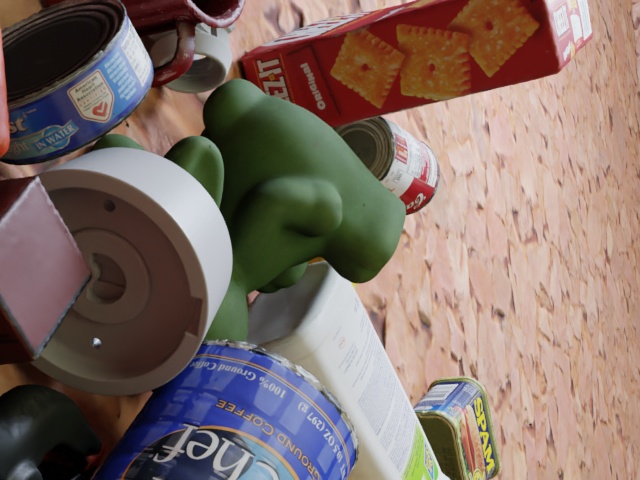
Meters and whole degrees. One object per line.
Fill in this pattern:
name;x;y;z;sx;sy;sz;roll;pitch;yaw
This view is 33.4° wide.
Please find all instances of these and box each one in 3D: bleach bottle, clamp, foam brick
bleach bottle;0.033;0.141;0.698;0.251;0.068;0.102;62;31;-21
clamp;-0.136;0.110;0.421;0.171;0.039;0.120;32;77;-74
foam brick;-0.140;0.015;0.414;0.051;0.078;0.053;-68;144;-49

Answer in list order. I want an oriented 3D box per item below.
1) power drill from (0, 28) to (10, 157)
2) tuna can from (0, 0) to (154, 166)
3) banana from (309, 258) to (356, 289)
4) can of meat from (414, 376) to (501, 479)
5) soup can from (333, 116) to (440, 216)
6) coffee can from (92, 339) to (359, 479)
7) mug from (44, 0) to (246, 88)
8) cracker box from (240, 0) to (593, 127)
power drill;-0.188;-0.066;0.357;0.187;0.057;0.184;5;78;-65
tuna can;-0.119;-0.072;0.477;0.086;0.086;0.033;-72;146;-44
banana;0.002;0.013;0.771;0.069;0.037;0.197;50;39;-50
can of meat;0.115;0.183;0.943;0.083;0.058;0.102;-28;108;-61
soup can;0.048;-0.061;0.858;0.102;0.069;0.068;18;66;-62
coffee can;-0.056;0.129;0.472;0.140;0.103;0.103;-57;134;-41
mug;-0.093;-0.137;0.556;0.093;0.082;0.117;1;81;-65
cracker box;0.074;-0.140;0.762;0.164;0.214;0.072;-41;118;-62
